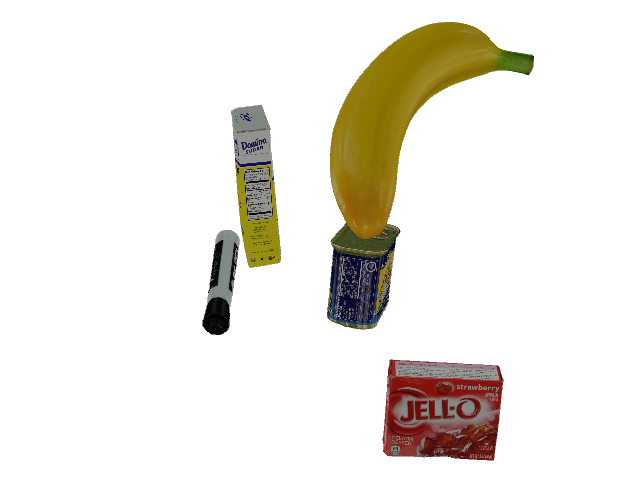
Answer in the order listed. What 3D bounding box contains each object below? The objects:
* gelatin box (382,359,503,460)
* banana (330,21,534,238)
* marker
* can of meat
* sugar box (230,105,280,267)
[{"bbox_3d":[0.095,0.134,0.841,0.089,0.073,0.030,3,23,1],"label":"gelatin box"},{"bbox_3d":[0.050,-0.074,0.582,0.070,0.037,0.197,26,48,21],"label":"banana"},{"bbox_3d":[-0.072,0.030,0.784,0.020,0.020,0.121,0,31,0],"label":"marker"},{"bbox_3d":[0.042,0.034,1.084,0.057,0.084,0.102,9,18,12],"label":"can of meat"},{"bbox_3d":[-0.079,-0.066,1.293,0.048,0.176,0.093,-9,25,-6],"label":"sugar box"}]
